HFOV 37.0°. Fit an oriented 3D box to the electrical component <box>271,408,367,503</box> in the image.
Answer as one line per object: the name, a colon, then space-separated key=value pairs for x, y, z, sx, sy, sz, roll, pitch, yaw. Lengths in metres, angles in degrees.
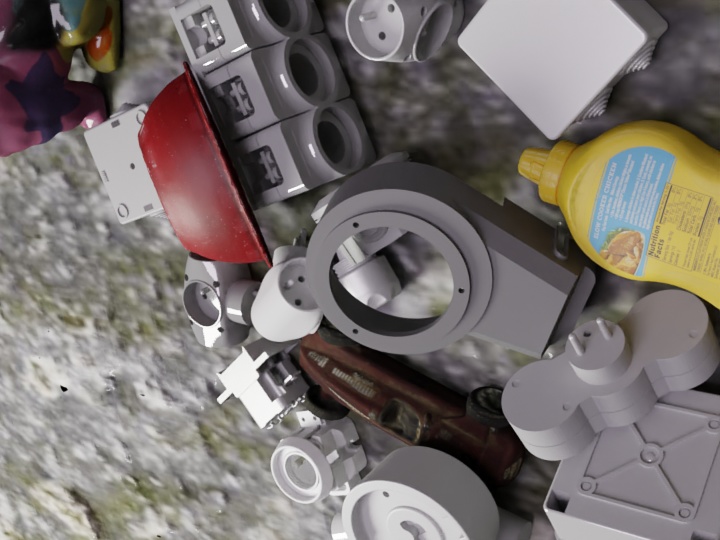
electrical component: x=-0.036 y=0.155 z=0.882 sx=0.058 sy=0.057 sz=0.078 roll=-12 pitch=101 yaw=38

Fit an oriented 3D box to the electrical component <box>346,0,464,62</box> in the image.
electrical component: x=0.035 y=-0.176 z=0.680 sx=0.044 sy=0.077 sz=0.079 roll=34 pitch=125 yaw=20

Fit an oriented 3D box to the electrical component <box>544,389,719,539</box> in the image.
electrical component: x=0.186 y=0.129 z=0.674 sx=0.109 sy=0.108 sz=0.056 roll=10 pitch=148 yaw=32

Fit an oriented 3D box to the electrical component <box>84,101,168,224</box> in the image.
electrical component: x=-0.171 y=-0.091 z=0.882 sx=0.100 sy=0.048 sz=0.099 roll=-15 pitch=100 yaw=38

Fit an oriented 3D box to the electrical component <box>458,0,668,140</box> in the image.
electrical component: x=0.123 y=-0.143 z=0.650 sx=0.099 sy=0.048 sz=0.099 roll=48 pitch=129 yaw=10

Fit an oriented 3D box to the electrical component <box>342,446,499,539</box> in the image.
electrical component: x=0.048 y=0.177 z=0.775 sx=0.108 sy=0.060 sz=0.108 roll=18 pitch=127 yaw=25

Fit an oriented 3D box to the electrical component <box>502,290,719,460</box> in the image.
electrical component: x=0.149 y=0.056 z=0.660 sx=0.138 sy=0.052 sz=0.073 roll=-31 pitch=132 yaw=5

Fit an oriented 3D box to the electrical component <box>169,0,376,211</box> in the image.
electrical component: x=-0.056 y=-0.130 z=0.756 sx=0.062 sy=0.089 sz=0.150 roll=-17 pitch=98 yaw=39

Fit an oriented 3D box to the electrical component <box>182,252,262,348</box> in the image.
electrical component: x=-0.102 y=0.024 z=0.884 sx=0.079 sy=0.044 sz=0.077 roll=11 pitch=115 yaw=32

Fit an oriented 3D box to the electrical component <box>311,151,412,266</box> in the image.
electrical component: x=0.010 y=-0.044 z=0.753 sx=0.080 sy=0.080 sz=0.051 roll=-31 pitch=95 yaw=40

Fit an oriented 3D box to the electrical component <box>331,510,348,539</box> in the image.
electrical component: x=0.008 y=0.211 z=0.885 sx=0.065 sy=0.044 sz=0.044 roll=-22 pitch=95 yaw=44

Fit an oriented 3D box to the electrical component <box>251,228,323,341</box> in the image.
electrical component: x=-0.050 y=0.007 z=0.829 sx=0.044 sy=0.079 sz=0.077 roll=14 pitch=156 yaw=-16

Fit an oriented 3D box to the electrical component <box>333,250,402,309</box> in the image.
electrical component: x=0.000 y=0.000 z=0.801 sx=0.043 sy=0.043 sz=0.062 roll=-31 pitch=88 yaw=40

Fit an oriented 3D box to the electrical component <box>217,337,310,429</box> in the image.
electrical component: x=-0.077 y=0.094 z=0.893 sx=0.063 sy=0.042 sz=0.081 roll=55 pitch=130 yaw=11
